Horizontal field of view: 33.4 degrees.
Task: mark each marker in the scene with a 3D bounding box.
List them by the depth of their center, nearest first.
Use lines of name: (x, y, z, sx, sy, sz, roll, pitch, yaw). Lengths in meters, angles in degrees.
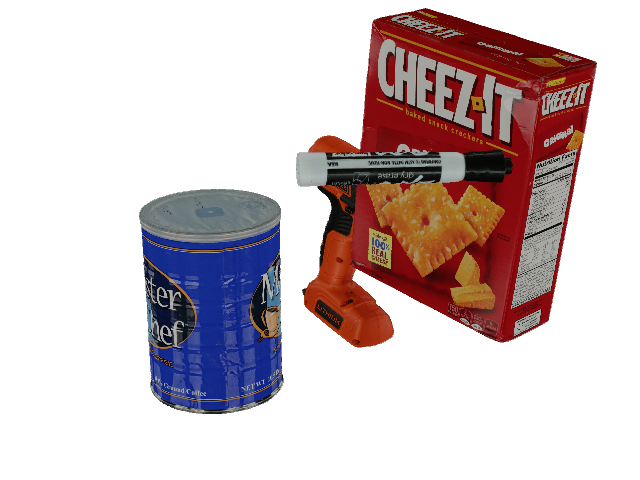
marker: (0.047, -0.040, 0.593, 0.121, 0.020, 0.020, -2, 0, -7)

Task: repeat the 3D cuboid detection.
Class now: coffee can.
coffee can: (-0.080, 0.043, 0.796, 0.103, 0.140, 0.103, 0, 20, 0)

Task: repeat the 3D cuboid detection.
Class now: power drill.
power drill: (0.047, 0.007, 1.052, 0.057, 0.188, 0.185, -11, 32, -33)

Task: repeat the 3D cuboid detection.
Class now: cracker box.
cracker box: (0.107, -0.051, 0.816, 0.071, 0.214, 0.164, -21, 36, -39)
